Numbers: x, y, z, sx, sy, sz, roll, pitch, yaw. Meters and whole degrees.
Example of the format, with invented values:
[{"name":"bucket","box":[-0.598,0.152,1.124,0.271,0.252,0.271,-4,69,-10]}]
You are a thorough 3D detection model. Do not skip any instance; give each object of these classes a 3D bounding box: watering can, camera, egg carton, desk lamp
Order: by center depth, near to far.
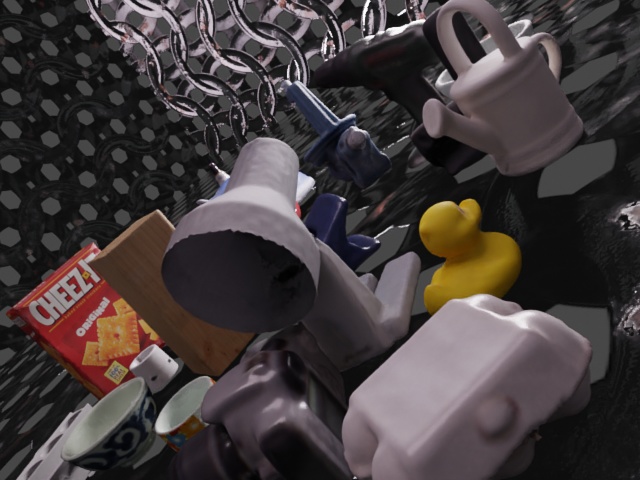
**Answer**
[{"name":"egg carton","box":[0.084,0.099,0.342,0.150,0.069,0.107,-42,17,-10]},{"name":"camera","box":[-0.054,0.146,0.456,0.136,0.101,0.143,-36,17,10]},{"name":"desk lamp","box":[-0.019,0.019,0.516,0.117,0.214,0.203,-29,19,30]},{"name":"watering can","box":[0.186,-0.168,0.612,0.100,0.194,0.173,-15,28,53]}]

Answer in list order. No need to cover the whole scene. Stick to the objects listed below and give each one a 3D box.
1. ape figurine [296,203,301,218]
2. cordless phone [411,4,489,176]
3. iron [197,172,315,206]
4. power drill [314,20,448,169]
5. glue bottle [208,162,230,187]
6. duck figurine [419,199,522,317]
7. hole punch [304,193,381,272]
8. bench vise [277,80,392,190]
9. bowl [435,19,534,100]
[{"name":"ape figurine","box":[-0.085,-0.059,1.085,0.078,0.092,0.076,-37,17,6]},{"name":"cordless phone","box":[0.165,-0.191,0.736,0.147,0.185,0.094,-34,17,14]},{"name":"iron","box":[-0.132,-0.097,1.197,0.259,0.141,0.118,-48,19,-28]},{"name":"power drill","box":[0.120,-0.217,0.859,0.229,0.209,0.076,-21,24,45]},{"name":"glue bottle","box":[-0.188,-0.104,1.279,0.078,0.173,0.037,-40,17,-5]},{"name":"duck figurine","box":[0.114,0.011,0.483,0.105,0.086,0.077,-47,19,-27]},{"name":"hole punch","box":[0.007,0.003,0.726,0.101,0.091,0.108,-42,17,-11]},{"name":"bench vise","box":[0.026,-0.197,0.988,0.122,0.220,0.206,-47,18,-25]},{"name":"bowl","box":[0.272,-0.266,0.906,0.167,0.075,0.167,-35,17,13]}]
